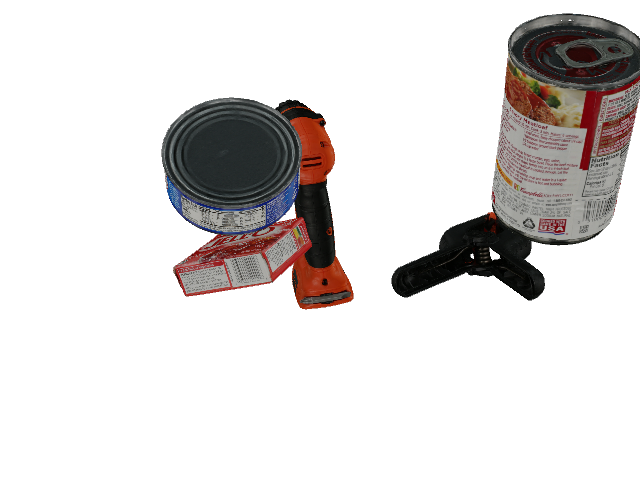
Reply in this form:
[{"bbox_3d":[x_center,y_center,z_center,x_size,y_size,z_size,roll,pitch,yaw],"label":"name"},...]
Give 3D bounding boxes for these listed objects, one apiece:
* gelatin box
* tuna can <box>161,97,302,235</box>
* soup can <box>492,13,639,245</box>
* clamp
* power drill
[{"bbox_3d":[-0.062,0.013,0.858,0.089,0.030,0.073,-10,17,31],"label":"gelatin box"},{"bbox_3d":[-0.054,-0.046,0.662,0.086,0.086,0.034,0,-34,-3],"label":"tuna can"},{"bbox_3d":[0.127,-0.056,0.555,0.068,0.102,0.068,-1,41,0],"label":"soup can"},{"bbox_3d":[0.144,0.013,0.898,0.120,0.039,0.171,10,24,24],"label":"clamp"},{"bbox_3d":[-0.013,-0.039,1.066,0.057,0.187,0.184,-10,21,-3],"label":"power drill"}]
